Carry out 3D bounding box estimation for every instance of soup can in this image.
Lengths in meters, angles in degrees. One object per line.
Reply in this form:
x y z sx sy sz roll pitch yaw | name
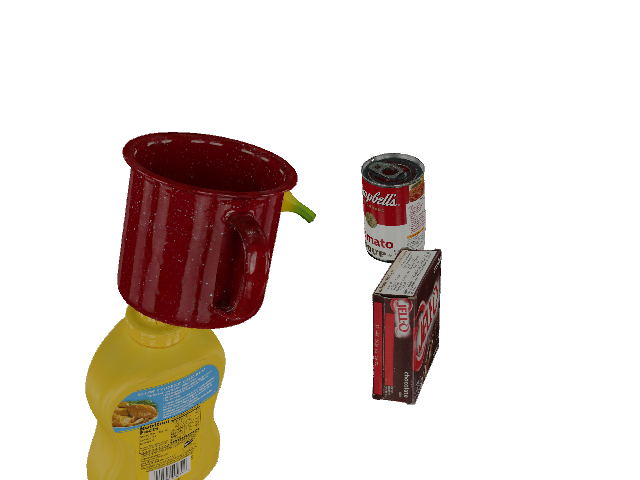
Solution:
0.080 -0.035 1.163 0.068 0.102 0.068 -3 35 2 | soup can

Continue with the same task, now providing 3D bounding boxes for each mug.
-0.059 0.000 0.566 0.093 0.081 0.117 -3 26 -33 | mug

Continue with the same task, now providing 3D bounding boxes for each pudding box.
0.069 0.064 0.848 0.039 0.090 0.113 5 20 13 | pudding box

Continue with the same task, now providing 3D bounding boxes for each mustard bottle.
-0.112 0.102 0.729 0.096 0.192 0.058 -17 47 -27 | mustard bottle

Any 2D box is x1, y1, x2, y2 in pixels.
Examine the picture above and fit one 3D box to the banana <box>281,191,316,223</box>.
-0.103 -0.025 1.027 0.198 0.069 0.037 -13 18 30 | banana
